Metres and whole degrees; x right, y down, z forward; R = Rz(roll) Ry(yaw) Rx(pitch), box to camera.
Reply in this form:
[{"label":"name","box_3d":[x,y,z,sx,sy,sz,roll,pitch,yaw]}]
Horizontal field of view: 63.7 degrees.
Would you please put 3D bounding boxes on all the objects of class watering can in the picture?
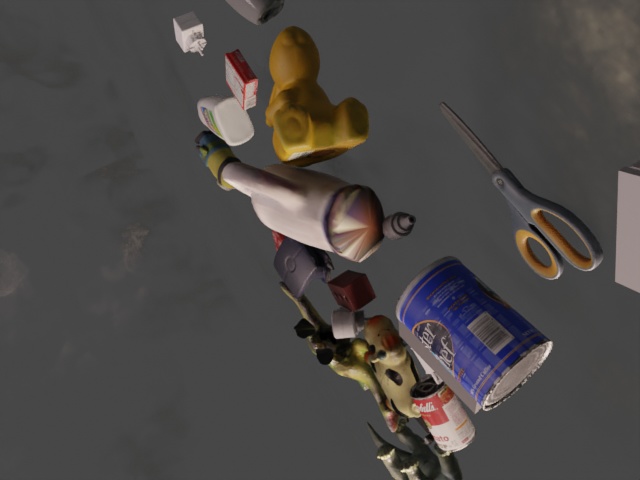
[{"label":"watering can","box_3d":[0.002,-0.039,0.784,0.226,0.104,0.344,21,177,31]}]

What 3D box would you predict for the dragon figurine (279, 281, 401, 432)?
[{"label":"dragon figurine","box_3d":[0.050,0.264,1.183,0.417,0.123,0.237,44,164,46]}]
